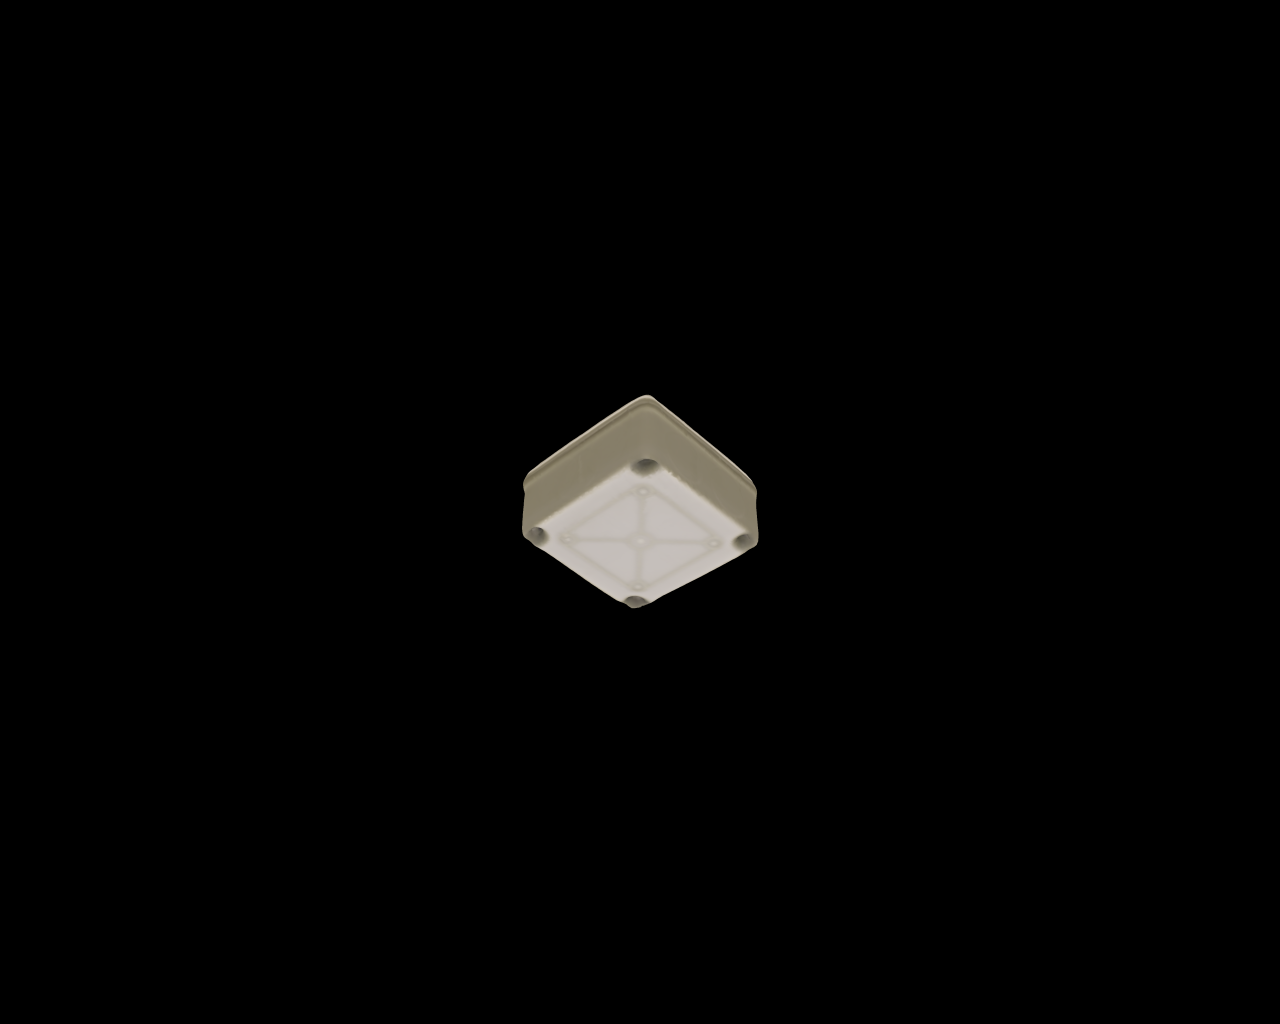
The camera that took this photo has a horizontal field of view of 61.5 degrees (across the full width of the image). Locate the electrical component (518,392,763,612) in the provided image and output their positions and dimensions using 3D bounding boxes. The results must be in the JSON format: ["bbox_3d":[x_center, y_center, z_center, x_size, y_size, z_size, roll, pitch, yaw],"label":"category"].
[{"bbox_3d":[0.001,-0.003,0.650,0.108,0.056,0.108,-31,-50,30],"label":"electrical component"}]
